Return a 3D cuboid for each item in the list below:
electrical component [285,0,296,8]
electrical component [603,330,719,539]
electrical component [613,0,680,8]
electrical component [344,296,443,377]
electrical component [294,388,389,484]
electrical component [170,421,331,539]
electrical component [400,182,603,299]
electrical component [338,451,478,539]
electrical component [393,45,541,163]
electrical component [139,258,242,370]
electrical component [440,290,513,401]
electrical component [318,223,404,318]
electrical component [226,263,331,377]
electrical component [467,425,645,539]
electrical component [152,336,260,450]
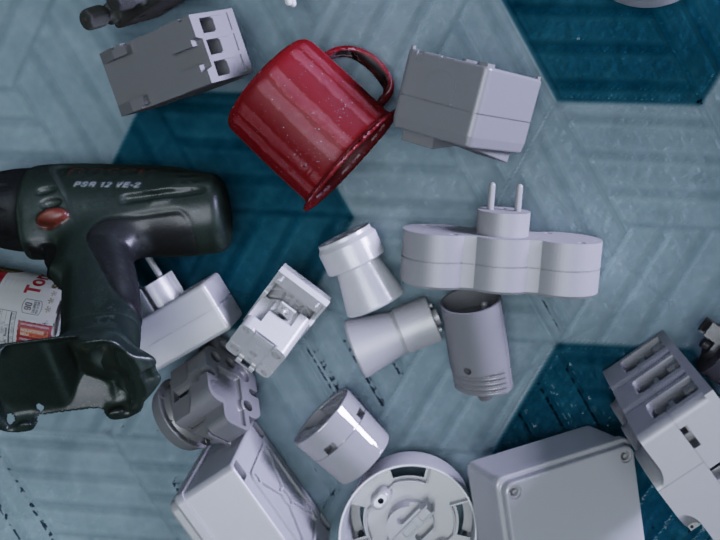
[{"bbox_3d":[-0.052,-0.214,0.718,0.047,0.065,0.076,-7,100,6],"label":"electrical component"},{"bbox_3d":[0.215,0.109,0.713,0.062,0.150,0.089,-37,96,10],"label":"electrical component"},{"bbox_3d":[0.189,-0.227,0.707,0.099,0.064,0.099,1,93,17],"label":"electrical component"},{"bbox_3d":[0.026,0.045,0.774,0.065,0.044,0.044,-22,98,4],"label":"electrical component"},{"bbox_3d":[-0.012,0.122,0.786,0.055,0.055,0.047,-43,98,11],"label":"electrical component"},{"bbox_3d":[-0.075,0.178,0.774,0.056,0.108,0.108,-34,96,7],"label":"electrical component"},{"bbox_3d":[0.099,-0.024,0.748,0.138,0.052,0.073,4,101,4],"label":"electrical component"},{"bbox_3d":[0.036,0.185,0.787,0.099,0.064,0.099,1,101,5],"label":"electrical component"},{"bbox_3d":[0.074,-0.108,0.717,0.062,0.096,0.061,21,104,31],"label":"electrical component"},{"bbox_3d":[-0.143,0.025,0.781,0.083,0.047,0.075,-30,97,10],"label":"electrical component"},{"bbox_3d":[0.084,0.057,0.768,0.043,0.043,0.081,-8,114,7],"label":"electrical component"},{"bbox_3d":[0.000,0.000,0.765,0.045,0.045,0.055,-24,97,9],"label":"electrical component"},{"bbox_3d":[-0.059,0.038,0.761,0.042,0.063,0.081,36,143,-3],"label":"electrical component"},{"bbox_3d":[0.141,0.178,0.763,0.109,0.056,0.108,-13,100,-20],"label":"electrical component"},{"bbox_3d":[-0.113,0.095,0.782,0.057,0.078,0.058,-35,135,22],"label":"electrical component"}]
